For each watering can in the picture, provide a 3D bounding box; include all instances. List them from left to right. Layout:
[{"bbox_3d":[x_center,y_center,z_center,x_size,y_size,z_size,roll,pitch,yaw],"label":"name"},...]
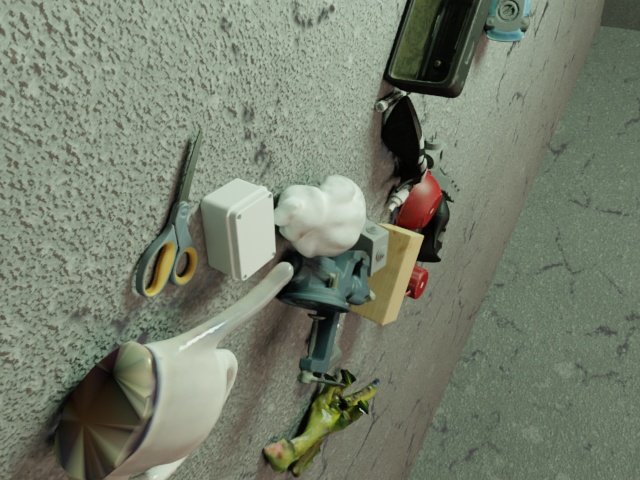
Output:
[{"bbox_3d":[-0.167,0.161,0.618,0.348,0.105,0.222,-61,153,-2],"label":"watering can"}]

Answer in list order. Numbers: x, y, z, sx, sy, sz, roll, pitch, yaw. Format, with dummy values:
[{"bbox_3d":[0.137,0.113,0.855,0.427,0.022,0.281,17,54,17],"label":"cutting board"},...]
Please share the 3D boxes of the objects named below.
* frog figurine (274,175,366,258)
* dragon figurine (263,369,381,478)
[{"bbox_3d":[0.002,-0.040,0.787,0.137,0.124,0.159,-50,165,6],"label":"frog figurine"},{"bbox_3d":[0.009,0.432,1.180,0.241,0.124,0.407,-54,152,9],"label":"dragon figurine"}]
